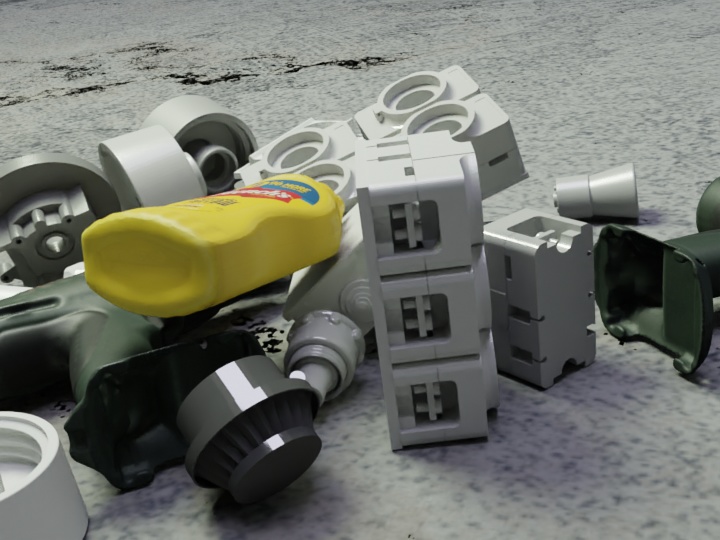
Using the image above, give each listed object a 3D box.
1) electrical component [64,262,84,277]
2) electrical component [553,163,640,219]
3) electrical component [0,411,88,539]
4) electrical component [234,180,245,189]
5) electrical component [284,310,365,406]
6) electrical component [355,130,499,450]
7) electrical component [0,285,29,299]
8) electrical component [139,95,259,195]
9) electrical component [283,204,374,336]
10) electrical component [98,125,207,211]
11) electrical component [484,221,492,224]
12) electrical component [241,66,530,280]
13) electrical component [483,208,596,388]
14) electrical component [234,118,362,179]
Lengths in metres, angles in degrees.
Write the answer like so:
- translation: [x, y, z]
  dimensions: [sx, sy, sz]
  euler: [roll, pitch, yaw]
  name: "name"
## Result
- translation: [-0.180, 0.015, 0.777]
  dimensions: [0.062, 0.043, 0.043]
  euler: [-3, 22, 5]
  name: "electrical component"
- translation: [0.188, -0.060, 0.860]
  dimensions: [0.065, 0.044, 0.044]
  euler: [-6, 22, 14]
  name: "electrical component"
- translation: [-0.193, 0.109, 0.525]
  dimensions: [0.108, 0.060, 0.108]
  euler: [-6, 22, 2]
  name: "electrical component"
- translation: [-0.079, -0.044, 0.876]
  dimensions: [0.045, 0.055, 0.045]
  euler: [-4, 22, 1]
  name: "electrical component"
- translation: [-0.024, 0.057, 0.631]
  dimensions: [0.048, 0.048, 0.062]
  euler: [-2, 30, 12]
  name: "electrical component"
- translation: [0.038, 0.008, 0.589]
  dimensions: [0.062, 0.150, 0.089]
  euler: [-7, 22, 2]
  name: "electrical component"
- translation: [-0.256, 0.029, 0.770]
  dimensions: [0.046, 0.040, 0.040]
  euler: [2, 23, 9]
  name: "electrical component"
- translation: [-0.141, -0.096, 0.958]
  dimensions: [0.108, 0.108, 0.060]
  euler: [-21, 32, -31]
  name: "electrical component"
- translation: [0.000, 0.000, 0.703]
  dimensions: [0.100, 0.048, 0.099]
  euler: [-44, 14, 18]
  name: "electrical component"
- translation: [-0.159, -0.065, 0.867]
  dimensions: [0.060, 0.108, 0.108]
  euler: [-27, 28, -20]
  name: "electrical component"
- translation: [0.085, -0.016, 0.777]
  dimensions: [0.079, 0.043, 0.077]
  euler: [-6, 22, 0]
  name: "electrical component"
- translation: [0.013, -0.074, 0.794]
  dimensions: [0.186, 0.060, 0.105]
  euler: [-27, 37, -2]
  name: "electrical component"
- translation: [0.101, 0.015, 0.636]
  dimensions: [0.050, 0.089, 0.056]
  euler: [-23, 27, -34]
  name: "electrical component"
- translation: [-0.048, -0.090, 0.969]
  dimensions: [0.079, 0.063, 0.121]
  euler: [4, 24, 24]
  name: "electrical component"
